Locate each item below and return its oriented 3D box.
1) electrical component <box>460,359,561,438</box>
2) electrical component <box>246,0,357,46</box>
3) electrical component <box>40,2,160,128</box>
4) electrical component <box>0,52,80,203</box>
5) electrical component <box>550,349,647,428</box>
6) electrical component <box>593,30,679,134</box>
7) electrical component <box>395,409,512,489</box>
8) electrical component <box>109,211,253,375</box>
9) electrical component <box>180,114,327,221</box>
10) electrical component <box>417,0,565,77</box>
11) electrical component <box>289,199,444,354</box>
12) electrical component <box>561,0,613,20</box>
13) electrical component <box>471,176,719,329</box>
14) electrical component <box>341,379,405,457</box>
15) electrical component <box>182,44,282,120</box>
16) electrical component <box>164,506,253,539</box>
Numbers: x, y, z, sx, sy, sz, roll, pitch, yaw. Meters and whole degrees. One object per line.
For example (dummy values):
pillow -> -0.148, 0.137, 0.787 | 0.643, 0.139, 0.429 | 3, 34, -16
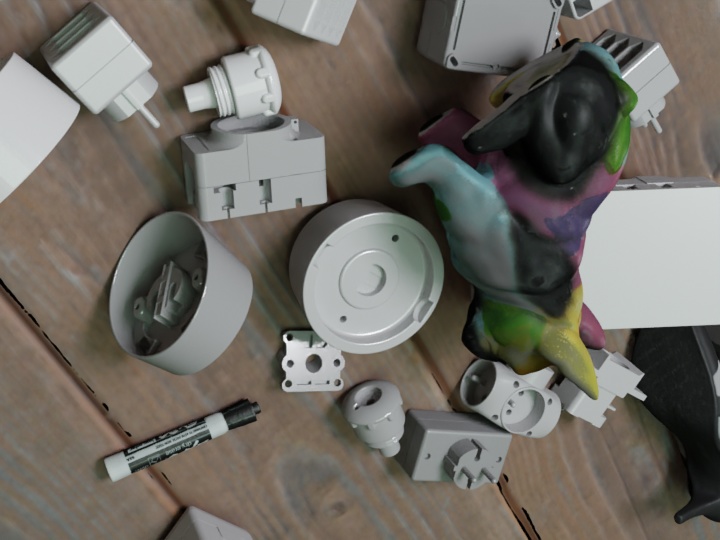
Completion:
electrical component -> 0.135, 0.092, 0.891 | 0.077, 0.044, 0.079 | 28, 97, -30
electrical component -> -0.049, -0.183, 0.690 | 0.076, 0.083, 0.047 | 25, 102, 10
electrical component -> -0.153, -0.119, 0.670 | 0.047, 0.066, 0.076 | -42, 121, -2
electrical component -> -0.226, -0.081, 0.634 | 0.108, 0.108, 0.060 | -45, 115, -1
electrical component -> 0.200, 0.097, 0.923 | 0.081, 0.042, 0.063 | 28, 100, -29
electrical component -> 0.207, -0.134, 0.817 | 0.047, 0.066, 0.076 | -41, 120, -3
electrical component -> 0.084, 0.153, 0.877 | 0.083, 0.076, 0.047 | 7, 107, -25
electrical component -> -0.122, 0.018, 0.724 | 0.099, 0.099, 0.064 | -50, 127, 3
electrical component -> -0.072, -0.073, 0.732 | 0.089, 0.050, 0.055 | -10, 115, -19
electrical component -> 0.095, -0.173, 0.756 | 0.096, 0.061, 0.061 | 2, 112, -23
electrical component -> 0.000, 0.000, 0.787 | 0.108, 0.060, 0.108 | -8, 114, -20
electrical component -> 0.166, -0.250, 0.757 | 0.109, 0.056, 0.108 | -32, 120, -8
electrical component -> 0.180, -0.014, 0.826 | 0.186, 0.060, 0.105 | -2, 104, -1
electrical component -> 0.015, 0.121, 0.853 | 0.048, 0.048, 0.062 | -28, 125, -10
electrical component -> -0.085, -0.120, 0.712 | 0.062, 0.048, 0.048 | -16, 116, -9
electrical component -> -0.129, 0.239, 0.829 | 0.062, 0.061, 0.096 | 33, 95, -30
